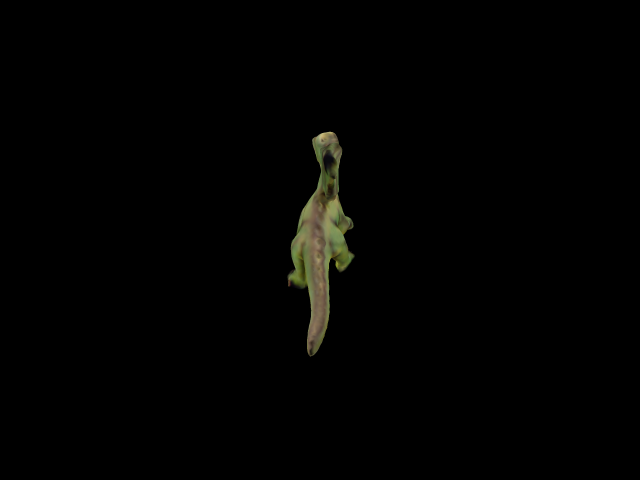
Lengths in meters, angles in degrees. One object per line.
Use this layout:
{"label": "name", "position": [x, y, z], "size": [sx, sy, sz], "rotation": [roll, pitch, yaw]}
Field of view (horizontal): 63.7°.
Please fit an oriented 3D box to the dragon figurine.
{"label": "dragon figurine", "position": [0.003, -0.043, 0.850], "size": [0.122, 0.237, 0.420], "rotation": [0, 39, 0]}
